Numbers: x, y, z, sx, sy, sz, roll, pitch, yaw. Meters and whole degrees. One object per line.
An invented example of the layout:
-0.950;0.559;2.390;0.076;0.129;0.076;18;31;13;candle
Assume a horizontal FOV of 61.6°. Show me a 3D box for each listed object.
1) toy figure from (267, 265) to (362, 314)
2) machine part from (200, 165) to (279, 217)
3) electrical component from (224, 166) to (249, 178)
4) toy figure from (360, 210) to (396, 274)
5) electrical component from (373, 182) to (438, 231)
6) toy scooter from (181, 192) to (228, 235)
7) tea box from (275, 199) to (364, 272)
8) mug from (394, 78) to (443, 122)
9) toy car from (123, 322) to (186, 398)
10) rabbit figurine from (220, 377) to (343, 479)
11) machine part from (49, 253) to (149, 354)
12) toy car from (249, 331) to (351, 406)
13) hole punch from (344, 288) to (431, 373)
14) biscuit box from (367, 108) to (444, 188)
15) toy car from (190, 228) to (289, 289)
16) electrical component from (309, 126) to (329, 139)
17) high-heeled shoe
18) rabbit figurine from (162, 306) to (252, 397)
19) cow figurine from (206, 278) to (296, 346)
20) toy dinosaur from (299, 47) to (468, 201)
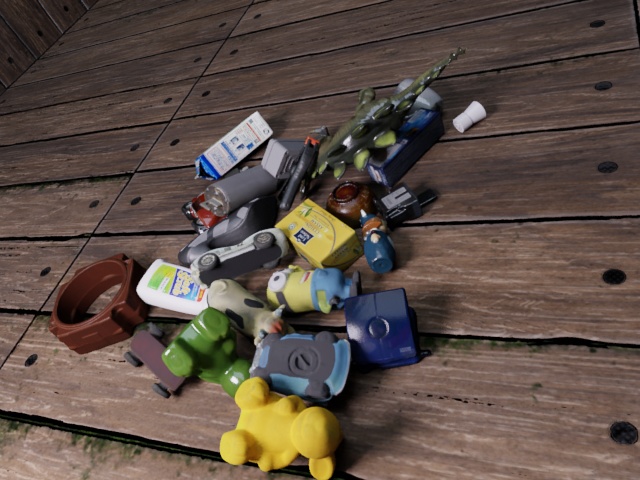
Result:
-0.013;0.096;0.989;0.180;0.089;0.082;0;6;16;toy figure
-0.179;-0.116;1.234;0.079;0.079;0.243;13;30;36;machine part
-0.218;-0.154;1.379;0.094;0.021;0.063;-28;43;1;electrical component
0.108;-0.001;1.032;0.058;0.064;0.154;9;39;-12;toy figure
0.175;-0.076;1.081;0.119;0.047;0.075;-27;43;4;electrical component
-0.251;-0.073;1.283;0.135;0.075;0.184;-35;38;-9;toy scooter
-0.002;-0.003;1.087;0.098;0.068;0.170;-41;45;-13;tea box
0.227;-0.318;1.261;0.109;0.080;0.107;-40;53;-21;mug
-0.307;0.230;1.033;0.202;0.053;0.089;22;66;45;toy car
-0.035;0.282;0.767;0.173;0.162;0.122;-21;36;42;rabbit figurine
-0.486;0.137;1.194;0.201;0.087;0.202;-20;42;10;machine part
-0.026;0.213;0.865;0.162;0.102;0.109;0;52;14;toy car
0.101;0.145;0.879;0.142;0.092;0.116;-11;49;13;hole punch
0.190;-0.206;1.185;0.203;0.062;0.059;-44;44;-17;biscuit box
-0.158;0.038;1.067;0.202;0.073;0.056;-21;42;-9;toy car
-0.005;-0.234;1.326;0.078;0.045;0.102;21;62;41;electrical component
-0.203;-0.020;1.200;0.145;0.086;0.249;-5;30;37;high-heeled shoe
-0.176;0.215;0.925;0.121;0.170;0.159;-48;5;-22;rabbit figurine
-0.121;0.136;0.967;0.195;0.127;0.085;33;70;17;cow figurine
0.111;-0.240;1.137;0.471;0.105;0.199;-44;20;20;toy dinosaur
